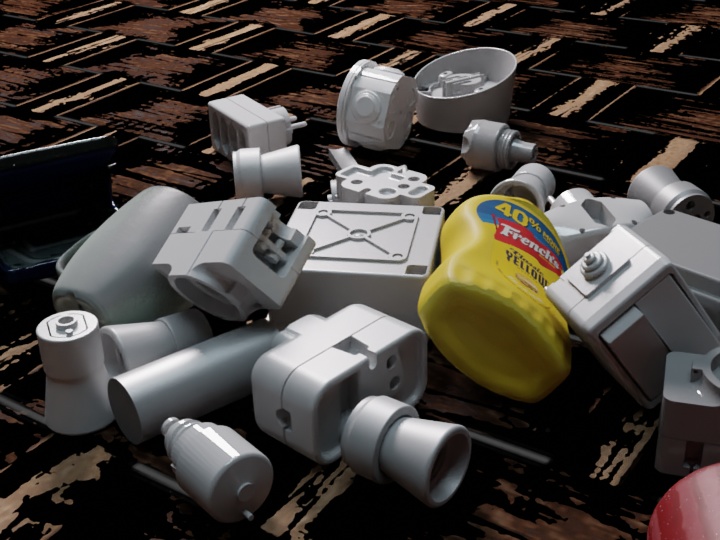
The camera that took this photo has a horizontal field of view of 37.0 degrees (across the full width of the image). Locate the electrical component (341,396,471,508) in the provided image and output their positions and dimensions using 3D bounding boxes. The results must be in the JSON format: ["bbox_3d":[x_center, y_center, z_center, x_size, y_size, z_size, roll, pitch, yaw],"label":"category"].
[{"bbox_3d":[0.024,0.094,0.563,0.055,0.045,0.045,18,34,33],"label":"electrical component"}]

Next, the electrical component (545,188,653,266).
[{"bbox_3d":[0.164,-0.034,0.790,0.077,0.043,0.079,-9,38,-13],"label":"electrical component"}]

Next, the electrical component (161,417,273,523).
[{"bbox_3d":[-0.079,0.100,0.563,0.040,0.040,0.078,-23,34,-33],"label":"electrical component"}]

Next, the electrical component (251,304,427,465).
[{"bbox_3d":[-0.014,0.061,0.616,0.059,0.053,0.095,22,36,38],"label":"electrical component"}]

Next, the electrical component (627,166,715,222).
[{"bbox_3d":[0.237,-0.049,0.819,0.045,0.045,0.055,-10,29,-15],"label":"electrical component"}]

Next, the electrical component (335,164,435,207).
[{"bbox_3d":[0.019,-0.041,0.803,0.078,0.057,0.058,19,34,34],"label":"electrical component"}]

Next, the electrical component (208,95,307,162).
[{"bbox_3d":[-0.087,-0.129,0.987,0.076,0.047,0.083,-18,32,-27],"label":"electrical component"}]

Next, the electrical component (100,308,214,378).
[{"bbox_3d":[-0.124,0.048,0.665,0.065,0.044,0.044,-17,31,-35],"label":"electrical component"}]

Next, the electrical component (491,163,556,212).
[{"bbox_3d":[0.131,-0.060,0.851,0.044,0.044,0.065,9,25,20],"label":"electrical component"}]

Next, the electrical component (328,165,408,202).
[{"bbox_3d":[0.007,-0.058,0.855,0.065,0.044,0.044,-7,28,0],"label":"electrical component"}]

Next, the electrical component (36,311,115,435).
[{"bbox_3d":[-0.165,0.057,0.623,0.044,0.065,0.044,-2,28,1],"label":"electrical component"}]

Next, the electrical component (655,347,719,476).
[{"bbox_3d":[0.206,0.077,0.571,0.089,0.055,0.050,6,29,15],"label":"electrical component"}]

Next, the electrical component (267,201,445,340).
[{"bbox_3d":[0.000,0.000,0.729,0.109,0.056,0.108,3,28,9],"label":"electrical component"}]

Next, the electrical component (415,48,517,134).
[{"bbox_3d":[0.101,-0.172,1.038,0.099,0.064,0.099,-2,28,1],"label":"electrical component"}]

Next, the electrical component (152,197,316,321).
[{"bbox_3d":[-0.081,-0.006,0.661,0.089,0.050,0.055,-1,55,50],"label":"electrical component"}]

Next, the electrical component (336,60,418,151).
[{"bbox_3d":[0.015,-0.149,0.985,0.051,0.080,0.080,17,33,22],"label":"electrical component"}]

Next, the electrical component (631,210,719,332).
[{"bbox_3d":[0.222,0.011,0.693,0.078,0.057,0.113,-26,36,-37],"label":"electrical component"}]

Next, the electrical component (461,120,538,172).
[{"bbox_3d":[0.123,-0.106,0.935,0.062,0.043,0.043,14,32,25],"label":"electrical component"}]

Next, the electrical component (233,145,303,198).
[{"bbox_3d":[-0.077,-0.080,0.898,0.055,0.045,0.045,-4,28,-3],"label":"electrical component"}]

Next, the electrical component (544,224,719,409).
[{"bbox_3d":[0.157,0.025,0.616,0.062,0.096,0.061,-41,32,3],"label":"electrical component"}]
